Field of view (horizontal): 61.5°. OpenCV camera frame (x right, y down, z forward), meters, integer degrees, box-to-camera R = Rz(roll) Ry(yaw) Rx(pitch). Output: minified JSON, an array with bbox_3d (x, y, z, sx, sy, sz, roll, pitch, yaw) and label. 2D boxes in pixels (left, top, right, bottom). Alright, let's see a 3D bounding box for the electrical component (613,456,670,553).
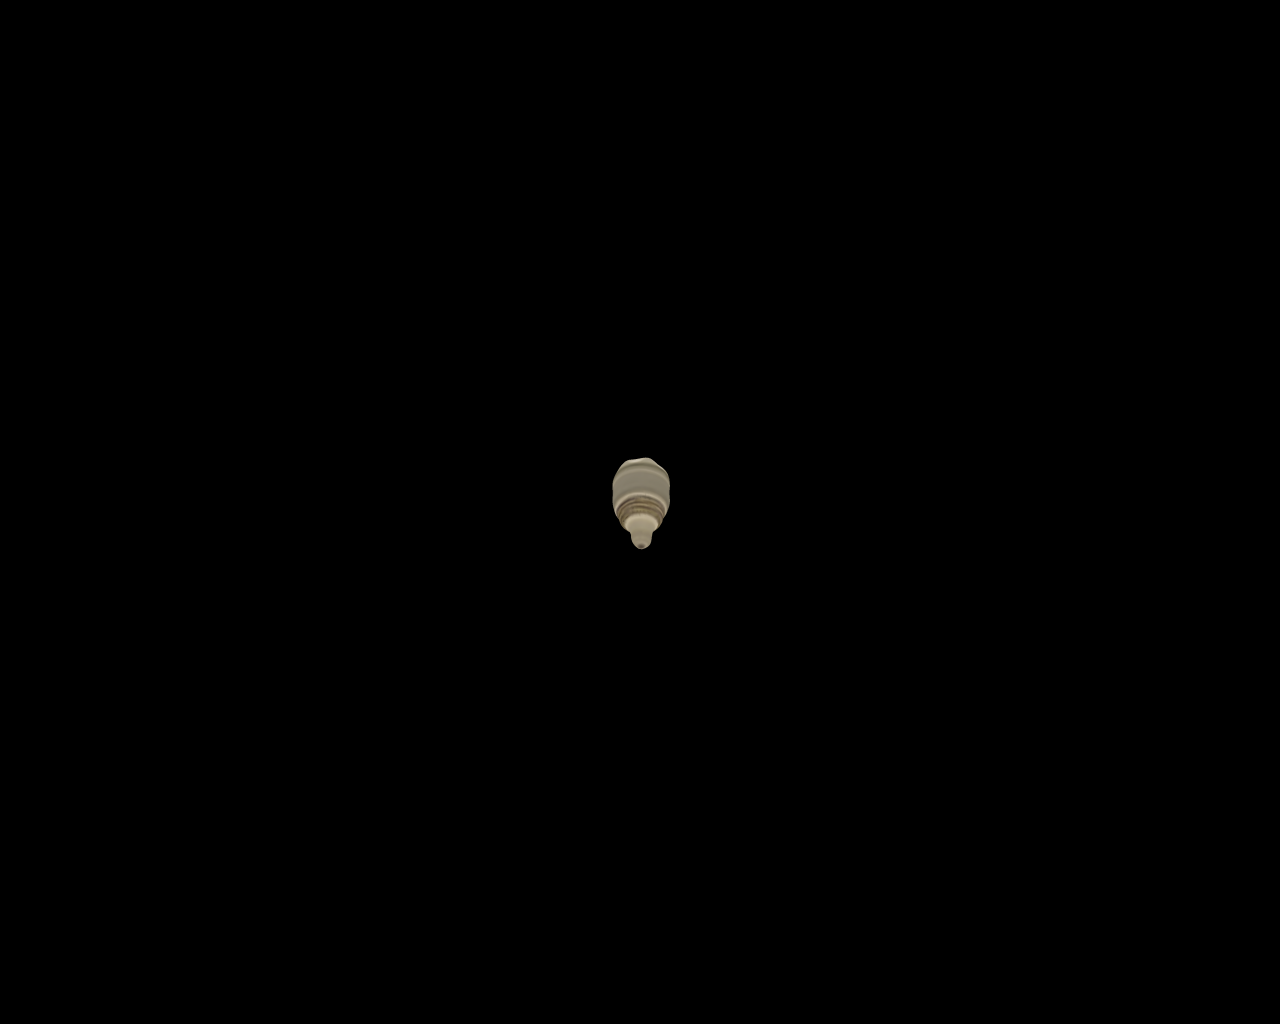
[{"bbox_3d":[0.001,-0.003,0.650,0.035,0.061,0.035,0,-40,0],"label":"electrical component"}]
